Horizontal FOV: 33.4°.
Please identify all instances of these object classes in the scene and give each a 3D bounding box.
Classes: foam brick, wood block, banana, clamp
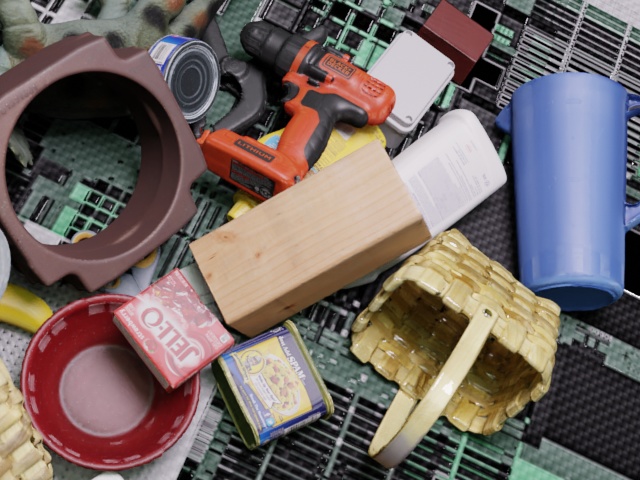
[{"bbox_3d":[0.154,-0.232,1.246,0.078,0.053,0.051,36,62,0],"label":"foam brick"},{"bbox_3d":[-0.007,0.002,1.025,0.206,0.090,0.090,-29,72,4],"label":"wood block"},{"bbox_3d":[-0.332,0.068,0.983,0.197,0.037,0.069,4,65,-15],"label":"banana"},{"bbox_3d":[-0.103,-0.188,1.161,0.164,0.036,0.209,25,64,3],"label":"clamp"}]

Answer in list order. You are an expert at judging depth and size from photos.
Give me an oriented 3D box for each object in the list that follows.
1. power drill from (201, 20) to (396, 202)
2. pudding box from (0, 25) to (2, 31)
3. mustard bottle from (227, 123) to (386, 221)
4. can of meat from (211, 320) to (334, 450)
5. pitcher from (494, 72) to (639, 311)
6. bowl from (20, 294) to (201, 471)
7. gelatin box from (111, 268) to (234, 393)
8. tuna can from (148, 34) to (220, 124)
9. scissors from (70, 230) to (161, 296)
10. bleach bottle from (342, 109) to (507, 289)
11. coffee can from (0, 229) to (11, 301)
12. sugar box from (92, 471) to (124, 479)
[{"bbox_3d":[-0.039,-0.133,1.087,0.184,0.057,0.187,29,60,13],"label":"power drill"},{"bbox_3d":[-0.373,-0.275,1.118,0.090,0.039,0.113,-4,67,-17],"label":"pudding box"},{"bbox_3d":[-0.025,-0.075,1.123,0.096,0.058,0.191,45,63,7],"label":"mustard bottle"},{"bbox_3d":[-0.048,0.141,1.026,0.083,0.057,0.102,-22,75,-21],"label":"can of meat"},{"bbox_3d":[0.283,-0.051,1.161,0.144,0.149,0.243,13,67,-23],"label":"pitcher"},{"bbox_3d":[-0.193,0.134,0.982,0.162,0.055,0.162,5,71,-15],"label":"bowl"},{"bbox_3d":[-0.133,0.082,0.968,0.073,0.030,0.089,-36,84,-23],"label":"gelatin box"},{"bbox_3d":[-0.138,-0.159,1.061,0.034,0.086,0.086,17,57,33],"label":"tuna can"},{"bbox_3d":[-0.162,0.059,1.048,0.096,0.016,0.202,-41,83,-22],"label":"scissors"},{"bbox_3d":[0.078,-0.034,1.124,0.250,0.068,0.102,-35,101,-21],"label":"bleach bottle"},{"bbox_3d":[-0.353,0.014,0.914,0.140,0.103,0.102,15,58,28],"label":"coffee can"},{"bbox_3d":[-0.228,0.282,0.917,0.176,0.048,0.093,-32,79,-24],"label":"sugar box"}]
